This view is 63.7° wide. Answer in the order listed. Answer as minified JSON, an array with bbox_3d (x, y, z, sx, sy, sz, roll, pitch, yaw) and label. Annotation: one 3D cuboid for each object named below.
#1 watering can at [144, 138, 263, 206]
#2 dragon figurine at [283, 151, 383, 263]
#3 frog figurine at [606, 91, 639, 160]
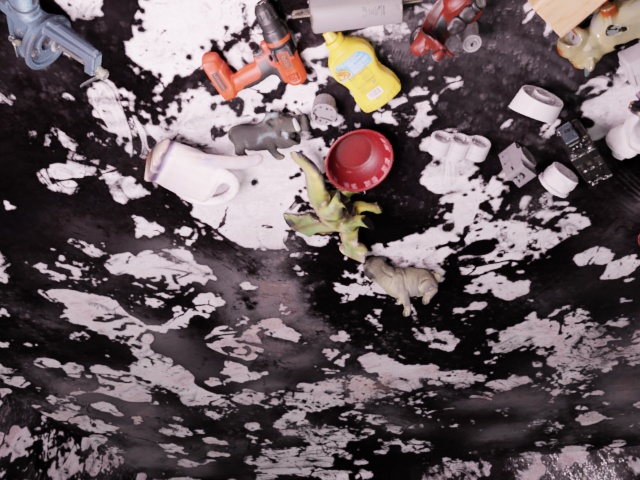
[{"bbox_3d":[-0.281,-0.167,1.198,0.223,0.106,0.343,24,153,-23],"label":"watering can"},{"bbox_3d":[0.004,-0.067,1.323,0.240,0.125,0.405,-26,128,38],"label":"dragon figurine"},{"bbox_3d":[0.682,-0.224,1.090,0.123,0.140,0.155,11,137,16],"label":"frog figurine"}]
